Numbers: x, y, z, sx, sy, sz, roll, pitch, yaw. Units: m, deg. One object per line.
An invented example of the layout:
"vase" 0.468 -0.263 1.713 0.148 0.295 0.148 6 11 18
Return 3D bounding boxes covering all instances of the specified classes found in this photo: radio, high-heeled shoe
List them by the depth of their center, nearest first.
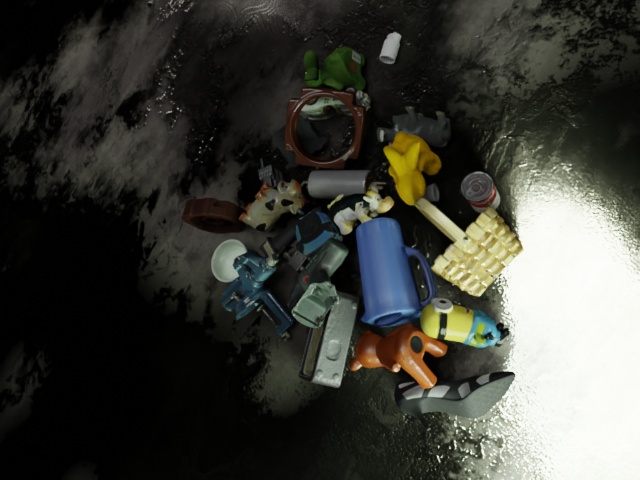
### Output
"high-heeled shoe" 0.285 0.316 1.167 0.249 0.086 0.145 -28 32 0
"radio" 0.021 0.228 1.275 0.073 0.131 0.229 15 81 -14

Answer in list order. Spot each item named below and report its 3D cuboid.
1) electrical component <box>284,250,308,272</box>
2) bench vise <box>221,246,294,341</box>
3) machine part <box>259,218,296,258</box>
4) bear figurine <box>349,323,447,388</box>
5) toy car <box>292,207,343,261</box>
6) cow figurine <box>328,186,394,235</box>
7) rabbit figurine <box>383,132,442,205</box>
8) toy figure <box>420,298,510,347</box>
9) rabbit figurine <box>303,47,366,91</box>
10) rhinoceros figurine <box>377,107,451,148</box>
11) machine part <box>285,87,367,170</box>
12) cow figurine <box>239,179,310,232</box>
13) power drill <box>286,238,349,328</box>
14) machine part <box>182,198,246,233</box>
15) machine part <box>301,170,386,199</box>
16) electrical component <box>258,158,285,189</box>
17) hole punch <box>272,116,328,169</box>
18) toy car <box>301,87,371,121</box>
"electrical component" -0.053 0.050 1.433 0.094 0.021 0.063 37 94 30
"bench vise" -0.144 0.149 1.394 0.223 0.129 0.240 -42 82 17
"machine part" -0.104 -0.001 1.468 0.139 0.039 0.084 -45 52 12
"bear figurine" 0.166 0.261 1.211 0.196 0.132 0.120 -33 23 52
"toy car" -0.003 -0.004 1.373 0.109 0.102 0.162 -35 35 6
"cow figurine" 0.100 -0.085 1.323 0.167 0.068 0.098 -28 101 38
"rabbit figurine" 0.216 -0.166 1.258 0.122 0.162 0.173 -7 52 19
"toy figure" 0.303 0.182 1.140 0.180 0.082 0.089 21 74 -1
"rabbit figurine" 0.020 -0.450 1.481 0.170 0.159 0.121 -12 80 41
"rhinoceros figurine" 0.237 -0.271 1.349 0.191 0.073 0.112 9 91 28
"machine part" 0.014 -0.290 1.398 0.201 0.087 0.201 9 107 8
"cow figurine" -0.117 -0.091 1.444 0.195 0.127 0.085 -44 17 37
"power drill" -0.014 0.116 1.241 0.086 0.207 0.232 34 109 -6
"machine part" -0.296 -0.069 1.514 0.180 0.179 0.056 -2 73 28
"machine part" 0.057 -0.144 1.400 0.243 0.079 0.079 4 78 30
"electrical component" -0.136 -0.180 1.516 0.048 0.074 0.119 -19 65 23
"hole punch" -0.055 -0.274 1.503 0.142 0.092 0.115 -35 92 12
"toy car" 0.043 -0.369 1.474 0.202 0.073 0.056 -1 72 28
